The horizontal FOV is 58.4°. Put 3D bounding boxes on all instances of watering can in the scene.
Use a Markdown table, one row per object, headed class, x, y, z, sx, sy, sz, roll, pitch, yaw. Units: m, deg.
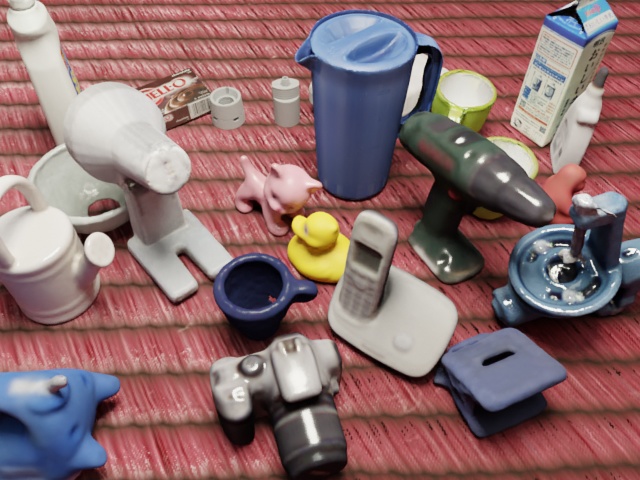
| class | x | y | z | sx | sy | sz | roll | pitch | yaw |
| --- | --- | --- | --- | --- | --- | --- | --- | --- | --- |
| watering can | -0.325 | 0.006 | 0.664 | 0.173 | 0.194 | 0.101 | -8 | 52 | -7 |

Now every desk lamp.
| class | x | y | z | sx | sy | sz | roll | pitch | yaw |
| --- | --- | --- | --- | --- | --- | --- | --- | --- | --- |
| desk lamp | -0.207 | -0.066 | 0.710 | 0.118 | 0.214 | 0.202 | -35 | 60 | -24 |

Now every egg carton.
| class | x | y | z | sx | sy | sz | roll | pitch | yaw |
| --- | --- | --- | --- | --- | --- | --- | --- | --- | --- |
| egg carton | 0.144 | -0.251 | 0.952 | 0.150 | 0.069 | 0.107 | -31 | 58 | -23 |

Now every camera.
| class | x | y | z | sx | sy | sz | roll | pitch | yaw |
| --- | --- | --- | --- | --- | --- | --- | --- | --- | --- |
| camera | -0.035 | 0.177 | 0.594 | 0.143 | 0.101 | 0.136 | -13 | 53 | -11 |

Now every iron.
| class | x | y | z | sx | sy | sz | roll | pitch | yaw |
| --- | --- | --- | --- | --- | --- | --- | --- | --- | --- |
| iron | -0.345 | 0.172 | 0.567 | 0.258 | 0.141 | 0.118 | -2 | 52 | -3 |

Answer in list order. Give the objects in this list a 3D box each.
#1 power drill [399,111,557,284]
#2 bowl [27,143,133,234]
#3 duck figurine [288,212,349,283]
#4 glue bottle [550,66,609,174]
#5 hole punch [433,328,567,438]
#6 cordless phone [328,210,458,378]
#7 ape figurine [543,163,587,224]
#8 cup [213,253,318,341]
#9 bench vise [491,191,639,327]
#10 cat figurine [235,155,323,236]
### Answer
| class | x | y | z | sx | sy | sz | roll | pitch | yaw |
| --- | --- | --- | --- | --- | --- | --- | --- | --- | --- |
| power drill | 0.175 | -0.044 | 0.702 | 0.076 | 0.208 | 0.229 | -25 | 56 | -19 |
| bowl | -0.309 | -0.066 | 0.796 | 0.167 | 0.075 | 0.167 | 1 | 52 | 0 |
| duck figurine | 0.007 | 0.003 | 0.741 | 0.104 | 0.086 | 0.078 | 22 | 55 | 16 |
| glue bottle | 0.379 | -0.175 | 0.830 | 0.037 | 0.173 | 0.078 | 8 | 52 | 6 |
| hole punch | 0.194 | 0.146 | 0.628 | 0.109 | 0.091 | 0.101 | -19 | 55 | -15 |
| cordless phone | 0.085 | 0.058 | 0.636 | 0.147 | 0.185 | 0.094 | 26 | 56 | 19 |
| ape figurine | 0.340 | -0.067 | 0.797 | 0.076 | 0.092 | 0.077 | -1 | 52 | -1 |
| cup | -0.061 | 0.076 | 0.676 | 0.117 | 0.095 | 0.091 | 0 | 52 | -1 |
| bench vise | 0.311 | 0.007 | 0.657 | 0.208 | 0.220 | 0.121 | -25 | 56 | -19 |
| cat figurine | -0.060 | -0.072 | 0.778 | 0.127 | 0.118 | 0.067 | 32 | 58 | 22 |
